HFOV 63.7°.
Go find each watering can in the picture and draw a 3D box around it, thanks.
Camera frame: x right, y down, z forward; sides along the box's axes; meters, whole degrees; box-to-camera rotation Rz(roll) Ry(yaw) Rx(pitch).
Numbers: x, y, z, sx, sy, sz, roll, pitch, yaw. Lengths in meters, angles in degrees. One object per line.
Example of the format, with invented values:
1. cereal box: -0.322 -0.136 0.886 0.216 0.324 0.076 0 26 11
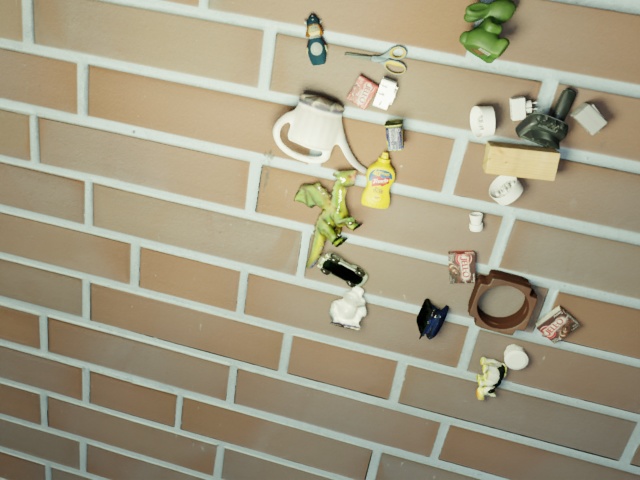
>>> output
1. watering can: 0.022 -0.353 1.706 0.347 0.106 0.221 15 110 -10

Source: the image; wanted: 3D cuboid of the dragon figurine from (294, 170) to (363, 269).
1. dragon figurine: 0.006 -0.091 1.817 0.404 0.123 0.244 -44 79 31

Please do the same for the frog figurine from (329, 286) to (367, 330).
1. frog figurine: 0.108 0.247 1.916 0.137 0.121 0.161 9 76 17
